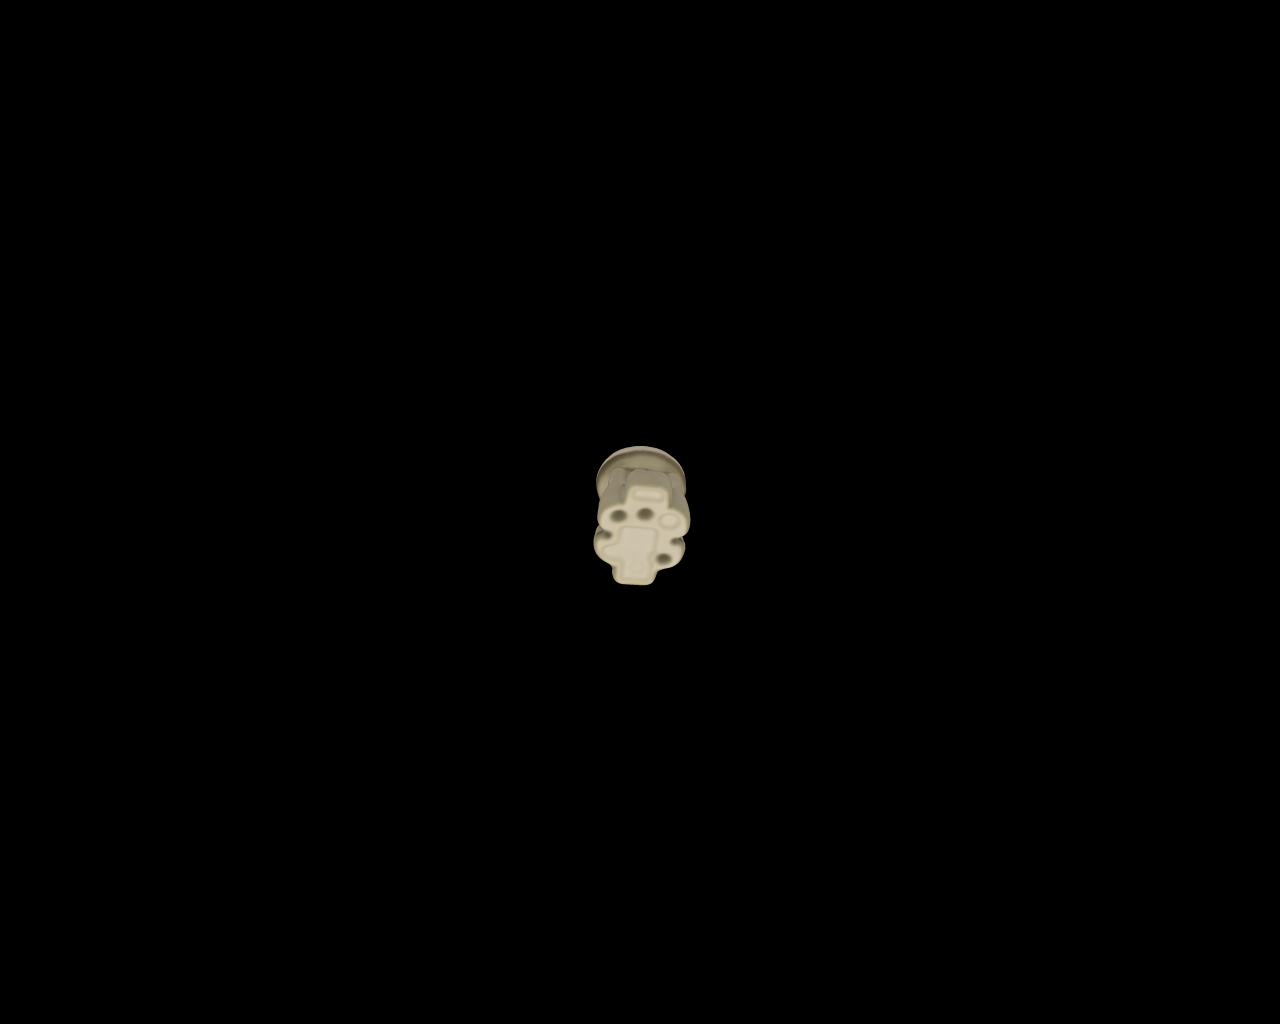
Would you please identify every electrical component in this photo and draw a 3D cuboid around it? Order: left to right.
[{"bbox_3d":[0.001,-0.003,0.650,0.058,0.078,0.057,5,40,-4],"label":"electrical component"}]
